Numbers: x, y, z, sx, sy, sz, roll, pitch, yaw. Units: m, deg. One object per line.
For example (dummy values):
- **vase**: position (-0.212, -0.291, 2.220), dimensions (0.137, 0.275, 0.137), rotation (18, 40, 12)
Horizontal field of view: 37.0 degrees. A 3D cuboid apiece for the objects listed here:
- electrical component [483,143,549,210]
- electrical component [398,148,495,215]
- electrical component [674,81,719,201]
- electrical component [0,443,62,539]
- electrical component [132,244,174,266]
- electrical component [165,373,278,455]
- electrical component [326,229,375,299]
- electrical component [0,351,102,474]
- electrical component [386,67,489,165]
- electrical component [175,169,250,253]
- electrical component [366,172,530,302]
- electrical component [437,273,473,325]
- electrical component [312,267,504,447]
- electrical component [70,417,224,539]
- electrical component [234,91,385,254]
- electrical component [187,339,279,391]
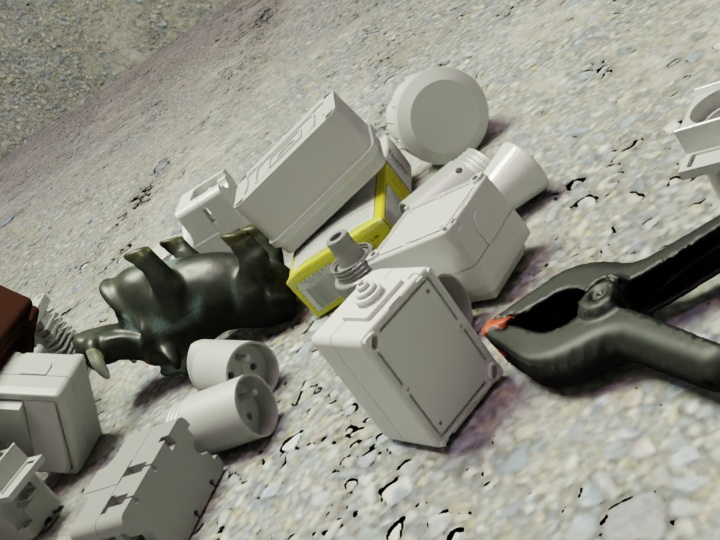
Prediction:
- **electrical component**: position (0.095, -0.052, 0.755), dimensions (0.065, 0.044, 0.044), rotation (-44, 23, -8)
- **electrical component**: position (0.073, -0.057, 0.793), dimensions (0.081, 0.043, 0.043), rotation (-40, 22, -11)
- **electrical component**: position (0.238, -0.075, 0.561), dimensions (0.121, 0.063, 0.078), rotation (-14, 31, 43)
- **electrical component**: position (-0.262, 0.168, 0.800), dimensions (0.081, 0.063, 0.042), rotation (-18, 28, 38)
- **electrical component**: position (-0.174, 0.021, 0.969), dimensions (0.059, 0.053, 0.095), rotation (-40, 31, -10)
- **electrical component**: position (-0.100, 0.102, 0.724), dimensions (0.081, 0.043, 0.043), rotation (-22, 25, 30)
- **electrical component**: position (0.000, 0.000, 0.759), dimensions (0.048, 0.062, 0.048), rotation (-30, 22, 14)
- **electrical component**: position (-0.247, 0.120, 0.847), dimensions (0.062, 0.096, 0.061), rotation (2, 32, 9)
- **electrical component**: position (0.064, -0.130, 0.908), dimensions (0.080, 0.080, 0.051), rotation (-38, 17, -5)
- **electrical component**: position (-0.121, -0.034, 0.969), dimensions (0.056, 0.089, 0.050), rotation (-30, 23, 15)
- **electrical component**: position (0.056, -0.011, 0.710), dimensions (0.096, 0.061, 0.061), rotation (-22, 24, 49)
- **electrical component**: position (0.026, 0.032, 0.681), dimensions (0.081, 0.043, 0.043), rotation (-17, 29, 40)
- **electrical component**: position (0.021, 0.042, 0.596), dimensions (0.061, 0.096, 0.061), rotation (-47, 23, -26)
- **electrical component**: position (-0.136, 0.145, 0.680), dimensions (0.056, 0.050, 0.089), rotation (-21, 27, 32)
- **electrical component**: position (-0.039, -0.076, 0.841), dimensions (0.113, 0.057, 0.078), rotation (-43, 18, 13)
- **electrical component**: position (-0.098, 0.072, 0.782), dimensions (0.043, 0.043, 0.081), rotation (-48, 25, -28)
